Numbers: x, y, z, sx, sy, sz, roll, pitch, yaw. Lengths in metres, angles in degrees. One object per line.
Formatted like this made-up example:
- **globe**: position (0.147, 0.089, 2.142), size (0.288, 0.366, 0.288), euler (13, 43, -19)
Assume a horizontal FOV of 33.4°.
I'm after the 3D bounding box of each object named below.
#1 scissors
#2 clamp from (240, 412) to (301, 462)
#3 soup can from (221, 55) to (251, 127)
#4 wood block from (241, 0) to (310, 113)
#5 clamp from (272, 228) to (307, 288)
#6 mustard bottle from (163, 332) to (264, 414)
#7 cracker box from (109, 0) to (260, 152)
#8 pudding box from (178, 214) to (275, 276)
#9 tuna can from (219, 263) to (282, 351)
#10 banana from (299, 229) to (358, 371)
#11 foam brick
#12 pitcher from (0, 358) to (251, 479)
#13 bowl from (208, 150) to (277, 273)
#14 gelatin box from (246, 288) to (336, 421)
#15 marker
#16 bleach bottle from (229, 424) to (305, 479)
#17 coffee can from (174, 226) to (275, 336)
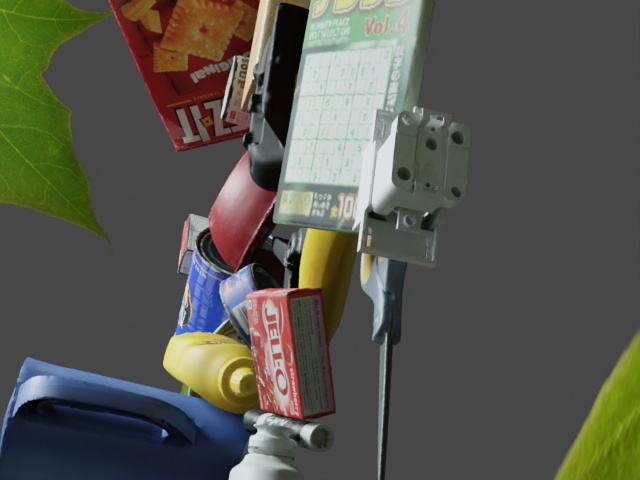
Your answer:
- **scissors**: position (0.034, 0.048, 0.613), size (0.096, 0.016, 0.201), euler (119, 160, -68)
- **clamp**: position (-0.040, 0.187, 0.850), size (0.172, 0.039, 0.120), euler (113, 170, -46)
- **soup can**: position (-0.042, -0.141, 1.061), size (0.068, 0.102, 0.068), euler (-169, 91, -82)
- **wood block**: position (-0.009, -0.220, 0.991), size (0.091, 0.090, 0.206), euler (131, 149, -73)
- **clamp**: position (-0.006, 0.001, 0.863), size (0.210, 0.036, 0.165), euler (-94, 21, -55)
- **mustard bottle**: position (-0.082, 0.119, 0.952), size (0.192, 0.096, 0.058), euler (177, 112, -75)
- **cracker box**: position (-0.110, -0.208, 1.117), size (0.072, 0.164, 0.213), euler (-88, -17, -51)
- **pudding box**: position (-0.107, 0.018, 1.248), size (0.090, 0.113, 0.039), euler (-94, 20, -61)
- **tuna can**: position (-0.047, 0.063, 0.903), size (0.034, 0.086, 0.086), euler (-33, 21, 10)
- **banana**: position (0.018, -0.001, 0.731), size (0.070, 0.037, 0.198), euler (53, 141, 42)
- **foam brick**: position (-0.045, 0.056, 1.000), size (0.053, 0.051, 0.078), euler (119, 160, -65)
- **pitcher**: position (-0.164, 0.188, 0.964), size (0.149, 0.242, 0.145), euler (-125, 46, -78)
- **bowl**: position (-0.062, -0.043, 1.040), size (0.162, 0.055, 0.162), euler (-59, -1, -3)
- **gelatin box**: position (-0.022, 0.078, 0.752), size (0.073, 0.030, 0.089), euler (-7, 91, 64)
- **marker**: position (-0.026, 0.136, 0.766), size (0.121, 0.020, 0.020), euler (-6, 72, 63)
- **bleach bottle**: position (-0.047, 0.248, 0.695), size (0.103, 0.068, 0.251), euler (136, 143, -70)
- **coffee can**: position (-0.098, 0.067, 1.163), size (0.103, 0.102, 0.140), euler (-92, 16, -57)
